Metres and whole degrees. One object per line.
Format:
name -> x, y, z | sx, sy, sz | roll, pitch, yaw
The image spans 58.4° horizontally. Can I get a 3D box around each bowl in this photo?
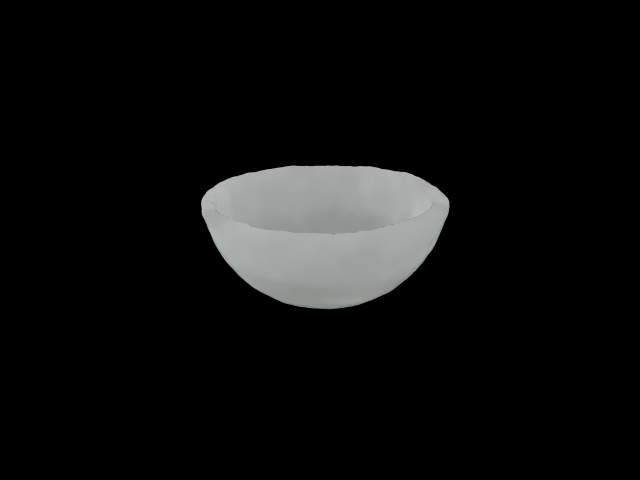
bowl -> 0.004, 0.001, 0.400 | 0.167, 0.075, 0.167 | 0, 22, 0
